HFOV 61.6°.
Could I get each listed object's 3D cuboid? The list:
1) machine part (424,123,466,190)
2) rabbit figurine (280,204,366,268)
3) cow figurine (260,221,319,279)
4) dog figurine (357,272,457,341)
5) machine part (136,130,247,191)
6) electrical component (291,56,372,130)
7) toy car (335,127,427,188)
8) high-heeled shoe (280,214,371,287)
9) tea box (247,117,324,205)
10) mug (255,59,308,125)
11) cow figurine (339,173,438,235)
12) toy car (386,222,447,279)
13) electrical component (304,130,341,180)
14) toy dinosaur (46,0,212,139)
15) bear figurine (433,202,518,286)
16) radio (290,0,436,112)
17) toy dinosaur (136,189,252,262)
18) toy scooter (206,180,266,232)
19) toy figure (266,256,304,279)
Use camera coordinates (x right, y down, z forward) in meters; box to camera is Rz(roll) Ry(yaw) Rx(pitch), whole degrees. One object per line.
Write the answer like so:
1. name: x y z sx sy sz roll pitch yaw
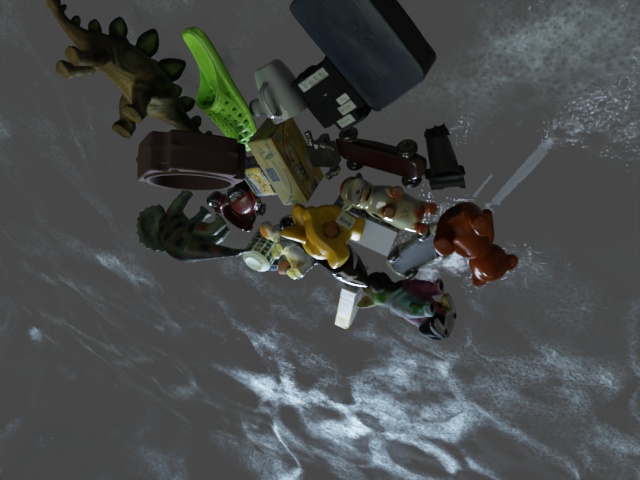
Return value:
1. machine part: 0.227 -0.149 1.000 0.084 0.039 0.138 3 135 27
2. rabbit figurine: -0.002 -0.004 1.163 0.162 0.122 0.173 23 162 -1
3. cow figurine: -0.075 0.009 1.360 0.167 0.098 0.068 53 150 -1
4. dog figurine: 0.203 0.155 1.316 0.219 0.108 0.191 2 137 39
5. machine part: -0.268 -0.158 1.118 0.201 0.087 0.201 5 174 -29
6. electrical component: 0.030 -0.269 0.988 0.115 0.058 0.134 -17 123 47
7. toy car: 0.116 -0.164 1.037 0.202 0.053 0.089 23 150 37
8. high-heeled shoe: 0.013 0.023 1.267 0.249 0.086 0.145 35 180 22
9. tea box: -0.070 -0.168 1.136 0.068 0.098 0.169 -4 130 36
10. mug: -0.084 -0.280 1.018 0.081 0.109 0.107 -14 112 42
11. cow figurine: 0.124 -0.078 1.085 0.195 0.085 0.127 20 178 -29
12. toy car: 0.221 0.024 1.193 0.073 0.056 0.201 42 141 -5
13. electrical component: 0.009 -0.176 1.116 0.078 0.045 0.102 9 138 25
14. toy dinosaur: -0.351 -0.308 1.084 0.105 0.198 0.470 -5 137 40
15. bear figurine: 0.314 0.024 1.070 0.120 0.132 0.195 -29 110 20
16. radio: 0.074 -0.333 0.872 0.229 0.073 0.131 45 140 -20
17. toy dinosaur: -0.346 -0.009 1.384 0.405 0.192 0.131 35 168 48
18. toy scooter: -0.194 -0.079 1.342 0.184 0.075 0.135 -15 123 48
19. toy figure: -0.113 0.065 1.460 0.155 0.064 0.057 16 125 20
